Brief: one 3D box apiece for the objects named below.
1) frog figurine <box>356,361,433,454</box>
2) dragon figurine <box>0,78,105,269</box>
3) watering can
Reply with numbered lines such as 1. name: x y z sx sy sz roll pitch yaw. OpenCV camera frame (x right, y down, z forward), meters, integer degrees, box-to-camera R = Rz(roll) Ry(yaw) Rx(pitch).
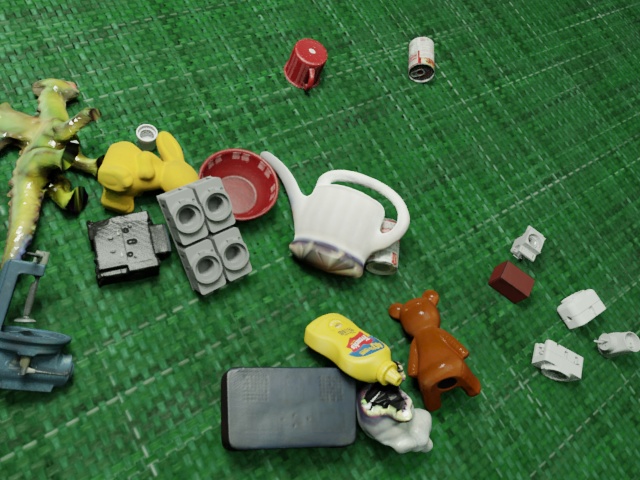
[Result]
1. frog figurine: 0.133 0.317 0.918 0.123 0.156 0.140 -28 36 -8
2. dragon figurine: -0.537 -0.148 0.927 0.243 0.119 0.419 16 58 8
3. watering can: 0.003 -0.053 1.049 0.348 0.102 0.228 19 67 11
